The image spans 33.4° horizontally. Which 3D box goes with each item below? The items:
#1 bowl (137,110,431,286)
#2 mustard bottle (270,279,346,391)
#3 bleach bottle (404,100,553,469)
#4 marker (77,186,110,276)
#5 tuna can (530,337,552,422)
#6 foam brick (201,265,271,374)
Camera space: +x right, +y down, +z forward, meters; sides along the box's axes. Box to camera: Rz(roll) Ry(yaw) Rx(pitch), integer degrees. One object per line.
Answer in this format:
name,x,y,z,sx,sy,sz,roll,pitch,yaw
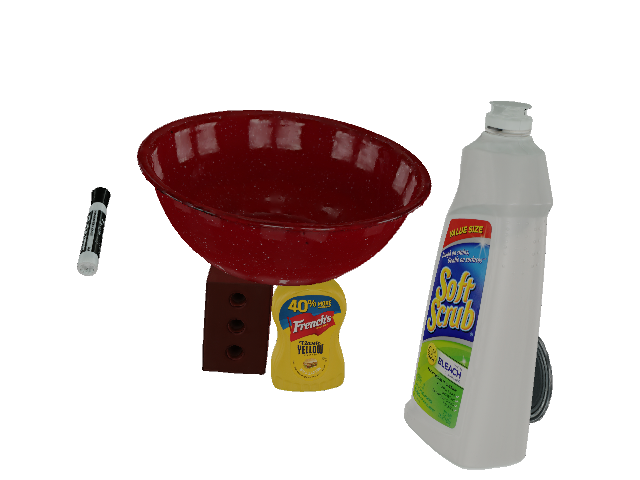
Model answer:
bowl,-0.022,-0.020,0.596,0.162,0.055,0.162,6,26,-3
mustard bottle,-0.015,0.099,1.375,0.096,0.192,0.058,-1,20,-6
bleach bottle,0.114,0.027,0.750,0.068,0.251,0.103,-3,17,-23
marker,-0.220,-0.012,1.042,0.020,0.020,0.121,0,40,-3
tuna can,0.178,0.125,0.982,0.034,0.086,0.085,-10,-6,40
foam brick,-0.066,0.062,0.866,0.053,0.078,0.051,4,15,0
